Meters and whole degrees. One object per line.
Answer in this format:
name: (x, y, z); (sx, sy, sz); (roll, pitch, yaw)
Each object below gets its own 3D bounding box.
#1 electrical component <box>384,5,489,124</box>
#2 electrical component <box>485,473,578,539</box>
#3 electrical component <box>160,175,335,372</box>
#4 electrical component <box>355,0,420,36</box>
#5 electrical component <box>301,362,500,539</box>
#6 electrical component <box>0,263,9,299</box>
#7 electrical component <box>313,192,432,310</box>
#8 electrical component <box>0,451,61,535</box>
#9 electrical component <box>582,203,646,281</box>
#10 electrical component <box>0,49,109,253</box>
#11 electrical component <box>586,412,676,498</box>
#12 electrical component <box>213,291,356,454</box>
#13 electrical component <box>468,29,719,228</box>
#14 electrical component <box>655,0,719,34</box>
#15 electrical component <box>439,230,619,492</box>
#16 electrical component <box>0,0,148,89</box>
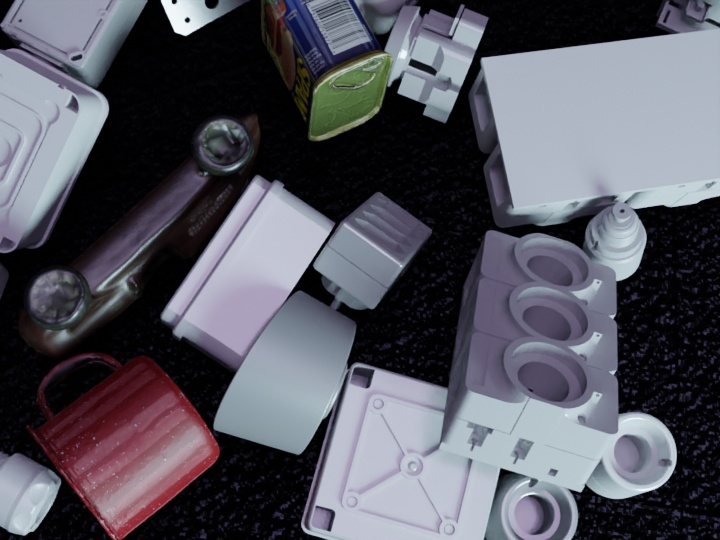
electrical component: (0.047, -0.146, 0.737); (0.057, 0.078, 0.058); (22, 39, 0)
electrical component: (0.108, 0.155, 0.682); (0.055, 0.047, 0.055); (1, 76, -6)
electrical component: (-0.073, 0.003, 0.680); (0.057, 0.078, 0.113); (34, 80, -5)
electrical component: (-0.003, -0.215, 0.759); (0.095, 0.053, 0.059); (41, 76, 5)
electrical component: (0.029, 0.125, 0.677); (0.109, 0.056, 0.108); (16, 75, -2)
electrical component: (-0.288, 0.051, 0.660); (0.089, 0.061, 0.150); (16, 75, -2)
electrical component: (0.000, 0.000, 0.701); (0.047, 0.083, 0.075); (36, 114, 4)
electrical component: (-0.219, 0.131, 0.657); (0.062, 0.043, 0.043); (28, 75, 3)
electrical component: (0.171, -0.022, 0.720); (0.040, 0.078, 0.040); (-3, 67, 6)
electrical component: (-0.219, -0.076, 0.681); (0.078, 0.057, 0.113); (28, 100, 2)
electrical component: (0.173, 0.119, 0.698); (0.055, 0.047, 0.055); (1, 76, -6)
electrical component: (-0.045, 0.063, 0.664); (0.064, 0.099, 0.099); (24, 75, -6)
electrical component: (0.178, -0.097, 0.745); (0.186, 0.060, 0.105); (-8, 77, -8)
electrical component: (0.288, -0.190, 0.778); (0.121, 0.063, 0.078); (25, 75, 1)
electrical component: (0.108, 0.048, 0.663); (0.089, 0.061, 0.150); (17, 40, -2)
electrical component: (-0.193, -0.169, 0.728); (0.062, 0.061, 0.096); (27, 83, 1)
